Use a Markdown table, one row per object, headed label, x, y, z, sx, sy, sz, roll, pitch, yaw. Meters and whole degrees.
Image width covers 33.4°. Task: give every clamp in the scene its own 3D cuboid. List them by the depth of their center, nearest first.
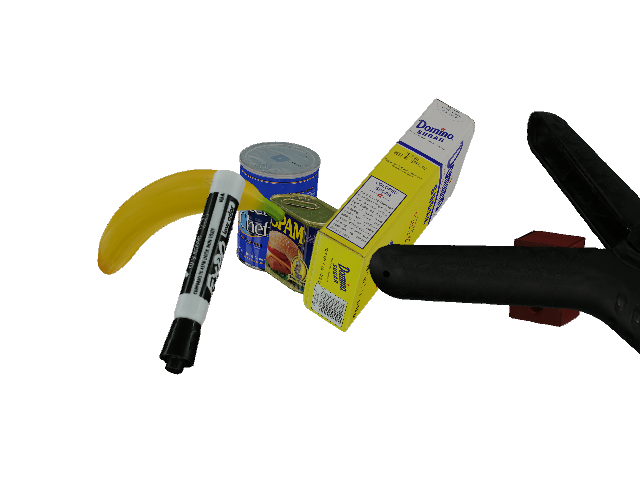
| label | x | y | z | sx | sy | sz | roll | pitch | yaw |
| --- | --- | --- | --- | --- | --- | --- | --- | --- | --- |
| clamp | 0.138 | 0.016 | 0.489 | 0.210 | 0.036 | 0.164 | 32 | 49 | 32 |

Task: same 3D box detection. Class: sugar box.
| label | x | y | z | sx | sy | sz | roll | pitch | yaw |
| --- | --- | --- | --- | --- | --- | --- | --- | --- | --- |
| sugar box | 0.054 | -0.021 | 0.811 | 0.048 | 0.093 | 0.176 | 32 | 54 | 15 |

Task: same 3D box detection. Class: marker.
| label | x | y | z | sx | sy | sz | roll | pitch | yaw |
| --- | --- | --- | --- | --- | --- | --- | --- | --- | --- |
| marker | -0.065 | 0.017 | 0.592 | 0.020 | 0.121 | 0.020 | 11 | -25 | 5 |

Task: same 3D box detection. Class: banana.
| label | x | y | z | sx | sy | sz | roll | pitch | yaw |
| --- | --- | --- | --- | --- | --- | --- | --- | --- | --- |
| banana | -0.128 | -0.020 | 0.918 | 0.198 | 0.069 | 0.037 | -15 | 15 | 29 |

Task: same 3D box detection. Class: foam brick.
| label | x | y | z | sx | sy | sz | roll | pitch | yaw |
| --- | --- | --- | --- | --- | --- | --- | --- | --- | --- |
| foam brick | 0.210 | 0.035 | 0.991 | 0.053 | 0.078 | 0.051 | 9 | 17 | 31 |

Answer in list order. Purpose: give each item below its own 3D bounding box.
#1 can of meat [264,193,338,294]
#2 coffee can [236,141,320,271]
| label | x | y | z | sx | sy | sz | roll | pitch | yaw |
| --- | --- | --- | --- | --- | --- | --- | --- | --- | --- |
| can of meat | -0.016 | 0.004 | 1.139 | 0.057 | 0.084 | 0.102 | -4 | 21 | -32 |
| coffee can | -0.055 | -0.044 | 1.379 | 0.103 | 0.140 | 0.103 | 3 | 28 | -2 |
